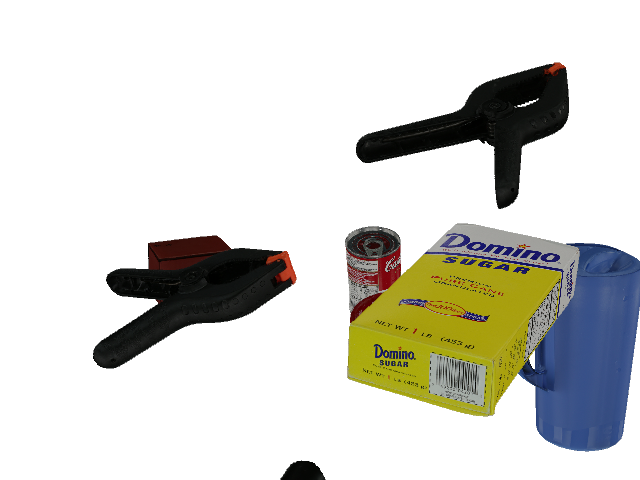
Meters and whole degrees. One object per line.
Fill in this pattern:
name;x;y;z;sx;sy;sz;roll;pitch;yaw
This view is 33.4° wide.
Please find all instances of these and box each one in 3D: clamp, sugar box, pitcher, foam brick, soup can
clamp;0.158;-0.097;0.931;0.209;0.036;0.165;-30;39;-27
sugar box;0.097;0.043;0.685;0.093;0.048;0.176;13;30;24
clamp;-0.106;0.050;0.864;0.171;0.039;0.120;-13;38;14
pitcher;0.316;0.133;1.317;0.149;0.243;0.144;5;18;20
foam brick;-0.133;0.030;1.091;0.078;0.051;0.053;-7;21;-20
soup can;0.066;0.043;1.322;0.068;0.102;0.068;-3;32;2

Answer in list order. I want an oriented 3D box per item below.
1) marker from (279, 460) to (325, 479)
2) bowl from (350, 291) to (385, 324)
marker;-0.028;0.122;0.418;0.020;0.020;0.121;0;20;26
bowl;0.108;0.112;1.114;0.162;0.055;0.162;6;25;-3
